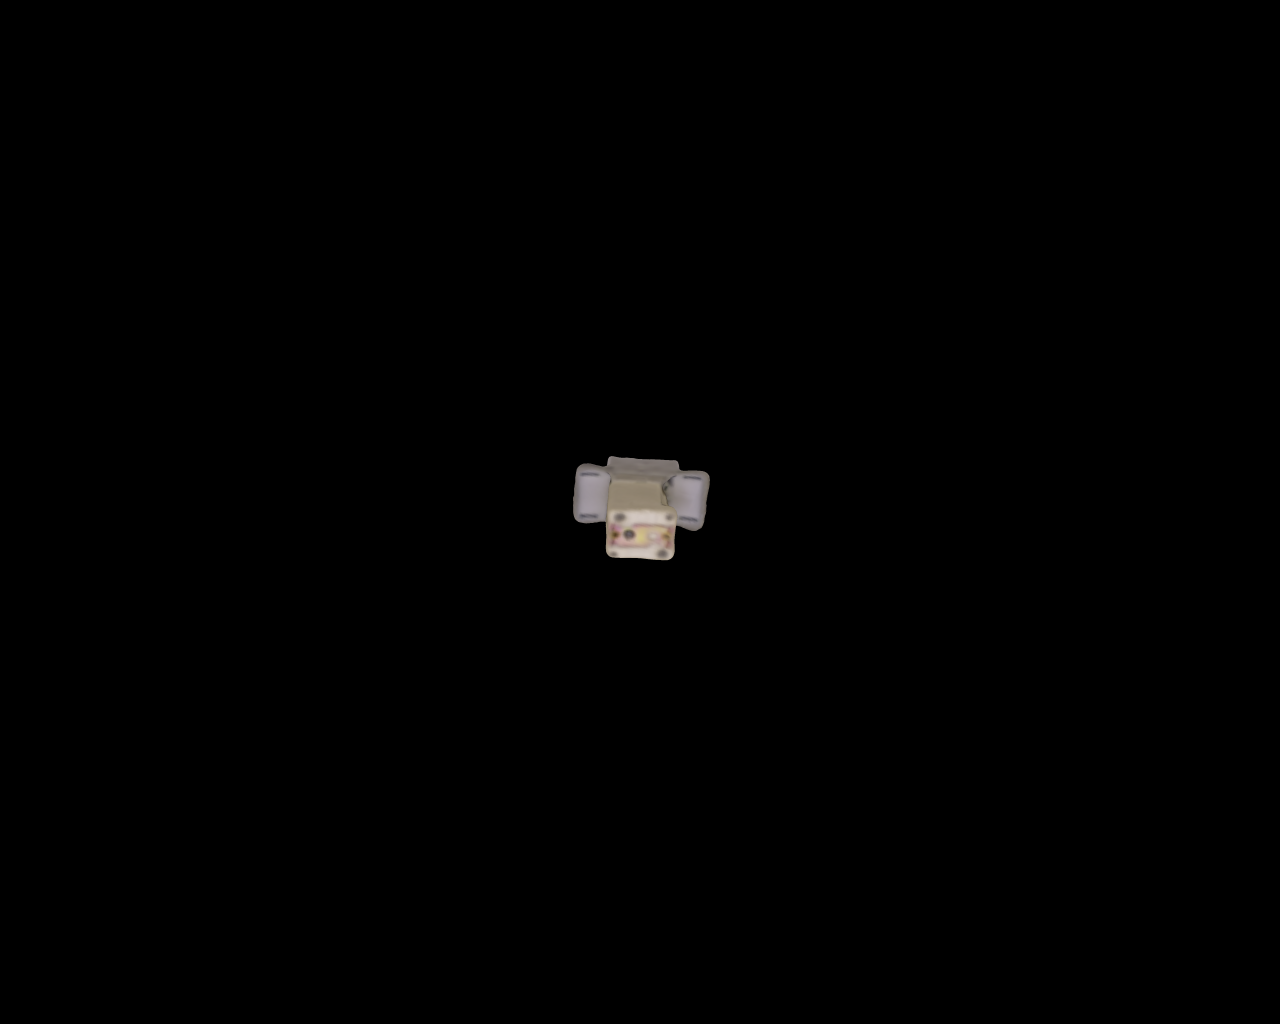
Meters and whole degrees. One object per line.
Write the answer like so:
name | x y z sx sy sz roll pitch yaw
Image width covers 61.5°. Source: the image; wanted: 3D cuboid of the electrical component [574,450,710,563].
electrical component | 0.001 -0.003 0.650 0.081 0.042 0.064 3 35 -2
